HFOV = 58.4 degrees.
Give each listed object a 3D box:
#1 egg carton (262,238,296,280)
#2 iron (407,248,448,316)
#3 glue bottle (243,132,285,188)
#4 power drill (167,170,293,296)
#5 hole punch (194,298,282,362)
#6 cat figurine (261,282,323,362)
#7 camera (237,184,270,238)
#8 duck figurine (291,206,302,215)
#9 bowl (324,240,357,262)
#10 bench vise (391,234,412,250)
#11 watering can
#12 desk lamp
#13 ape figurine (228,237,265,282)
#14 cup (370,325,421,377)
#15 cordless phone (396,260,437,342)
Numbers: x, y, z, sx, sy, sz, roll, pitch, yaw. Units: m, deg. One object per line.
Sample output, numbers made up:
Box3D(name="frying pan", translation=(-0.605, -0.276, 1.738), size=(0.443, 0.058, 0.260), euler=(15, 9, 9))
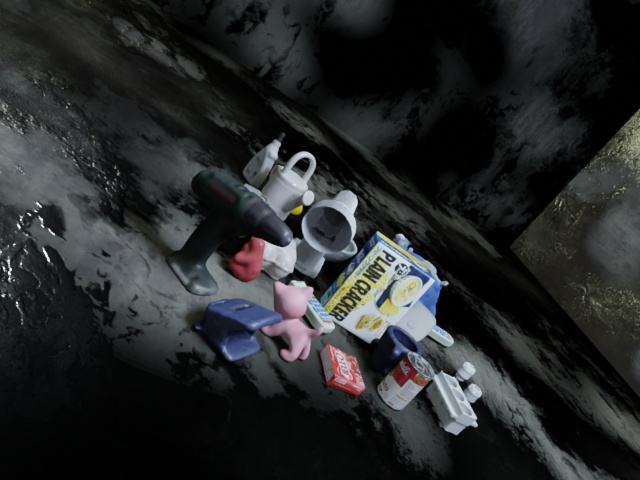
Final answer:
Box3D(name="egg carton", translation=(-0.107, 0.021, 1.283), size=(0.107, 0.069, 0.150), euler=(32, 20, -19))
Box3D(name="iron", translation=(0.261, 0.100, 1.673), size=(0.119, 0.141, 0.257), euler=(19, 27, -45))
Box3D(name="glue bottle", translation=(-0.151, -0.234, 1.626), size=(0.037, 0.173, 0.078), euler=(19, 26, -44))
Box3D(name="power drill", translation=(-0.170, -0.006, 1.011), size=(0.229, 0.208, 0.076), euler=(47, 20, 24))
Box3D(name="hole punch", translation=(-0.133, 0.132, 0.943), size=(0.101, 0.091, 0.109), euler=(45, 19, 17))
Box3D(name="cat figurine", translation=(-0.047, 0.139, 1.047), size=(0.127, 0.117, 0.067), euler=(46, 20, 21))
Box3D(name="camera", translation=(-0.191, -0.093, 1.340), size=(0.137, 0.100, 0.143), euler=(37, 19, -6))
Box3D(name="duck figurine", translation=(-0.071, -0.132, 1.675), size=(0.078, 0.086, 0.104), euler=(22, 25, -40))
Box3D(name="bowl", translation=(0.014, 0.005, 1.535), size=(0.168, 0.074, 0.167), euler=(34, 19, -13))
Box3D(name="bench vise", translation=(0.150, 0.064, 1.425), size=(0.121, 0.219, 0.208), euler=(41, 19, 6))
Box3D(name="watering can", translation=(-0.076, -0.148, 1.536), size=(0.172, 0.194, 0.101), euler=(44, 19, 17))
Box3D(name="desk lamp", translation=(0.007, -0.019, 1.360), size=(0.118, 0.213, 0.203), euler=(38, 19, -3))
Box3D(name="ape figurine", translation=(-0.142, 0.032, 1.156), size=(0.076, 0.092, 0.078), euler=(48, 21, 25))
Box3D(name="cup", translation=(0.148, 0.245, 1.200), size=(0.091, 0.095, 0.118), euler=(42, 19, 9))
Box3D(name="cordless phone", translation=(0.248, 0.156, 1.452), size=(0.147, 0.185, 0.094), euler=(43, 19, 11))
